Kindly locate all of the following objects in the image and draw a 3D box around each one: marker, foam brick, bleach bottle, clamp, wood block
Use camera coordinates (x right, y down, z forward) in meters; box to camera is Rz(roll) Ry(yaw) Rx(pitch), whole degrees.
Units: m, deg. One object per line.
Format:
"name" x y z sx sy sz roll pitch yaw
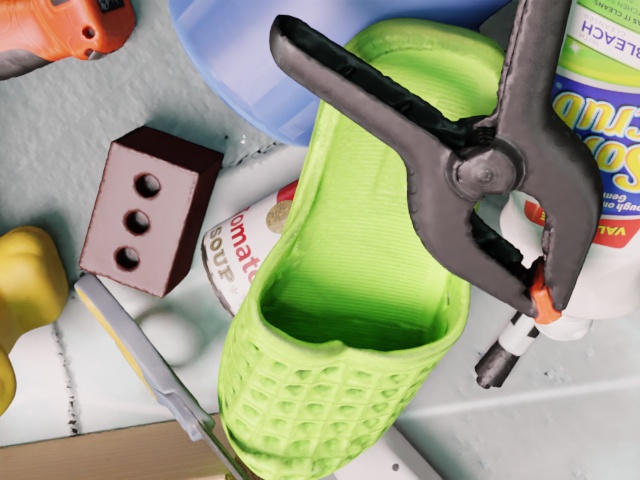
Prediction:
"marker" 0.122 0.034 0.583 0.020 0.020 0.121 32 111 -1
"foam brick" -0.093 -0.016 0.590 0.053 0.051 0.078 20 110 4
"bleach bottle" 0.136 -0.044 0.453 0.103 0.068 0.251 27 139 21
"clamp" 0.072 -0.042 0.421 0.120 0.039 0.171 -22 120 30
"wood block" -0.129 0.172 0.637 0.206 0.090 0.090 -11 105 13

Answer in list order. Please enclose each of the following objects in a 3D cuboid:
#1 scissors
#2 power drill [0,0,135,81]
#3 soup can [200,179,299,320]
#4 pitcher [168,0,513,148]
"scissors" -0.070 0.098 0.579 0.016 0.096 0.202 -37 68 -14
"power drill" -0.208 -0.139 0.572 0.188 0.057 0.184 -16 108 18
"soup can" -0.004 0.001 0.570 0.102 0.068 0.068 -28 100 17
"pitcher" 0.055 -0.145 0.483 0.243 0.144 0.149 -39 52 23
